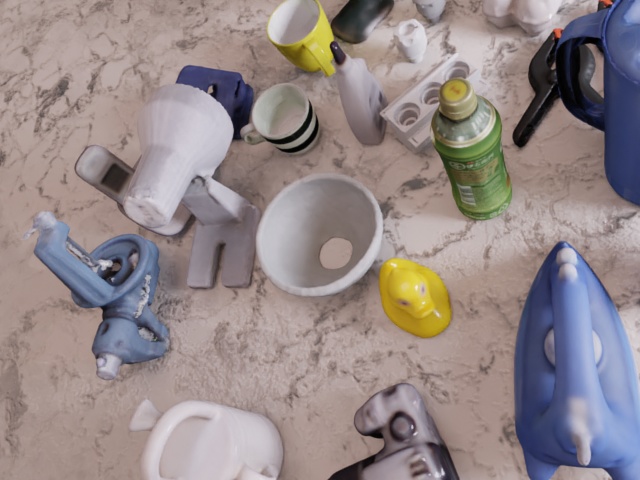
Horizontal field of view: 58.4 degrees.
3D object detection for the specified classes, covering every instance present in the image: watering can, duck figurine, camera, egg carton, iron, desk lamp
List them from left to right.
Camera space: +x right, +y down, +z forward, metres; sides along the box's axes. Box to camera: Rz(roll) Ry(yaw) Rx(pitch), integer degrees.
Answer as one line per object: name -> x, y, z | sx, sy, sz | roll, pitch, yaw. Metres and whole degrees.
desk lamp -> -0.164, -0.064, 0.748 | 0.117, 0.214, 0.203 | -5, 66, 21
watering can -> -0.130, 0.226, 0.616 | 0.172, 0.195, 0.101 | -5, 65, 21
camera -> 0.062, 0.236, 0.585 | 0.136, 0.101, 0.143 | -27, 60, 10
duck figurine -> 0.101, 0.057, 0.657 | 0.077, 0.086, 0.104 | -37, 58, 4
egg carton -> 0.291, -0.351, 0.770 | 0.107, 0.070, 0.150 | 29, 81, 30
iron -> 0.240, 0.096, 0.548 | 0.118, 0.142, 0.258 | -5, 66, 21

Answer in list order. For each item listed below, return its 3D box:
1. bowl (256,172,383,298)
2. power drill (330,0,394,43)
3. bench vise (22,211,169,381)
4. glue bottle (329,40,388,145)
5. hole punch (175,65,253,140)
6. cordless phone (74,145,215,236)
bowl -> 0.007, 0.003, 0.728 | 0.167, 0.075, 0.167 | -9, 64, 19
power drill -> 0.027, -0.388, 0.817 | 0.075, 0.209, 0.230 | 36, 85, 31
bench vise -> -0.274, 0.062, 0.735 | 0.121, 0.220, 0.207 | -31, 59, 7
glue bottle -> 0.047, -0.198, 0.743 | 0.037, 0.174, 0.078 | 3, 69, 24
hole punch -> -0.166, -0.216, 0.890 | 0.100, 0.091, 0.108 | -3, 67, 22
cordless phone -> -0.247, -0.101, 0.817 | 0.093, 0.185, 0.148 | 19, 76, 29
